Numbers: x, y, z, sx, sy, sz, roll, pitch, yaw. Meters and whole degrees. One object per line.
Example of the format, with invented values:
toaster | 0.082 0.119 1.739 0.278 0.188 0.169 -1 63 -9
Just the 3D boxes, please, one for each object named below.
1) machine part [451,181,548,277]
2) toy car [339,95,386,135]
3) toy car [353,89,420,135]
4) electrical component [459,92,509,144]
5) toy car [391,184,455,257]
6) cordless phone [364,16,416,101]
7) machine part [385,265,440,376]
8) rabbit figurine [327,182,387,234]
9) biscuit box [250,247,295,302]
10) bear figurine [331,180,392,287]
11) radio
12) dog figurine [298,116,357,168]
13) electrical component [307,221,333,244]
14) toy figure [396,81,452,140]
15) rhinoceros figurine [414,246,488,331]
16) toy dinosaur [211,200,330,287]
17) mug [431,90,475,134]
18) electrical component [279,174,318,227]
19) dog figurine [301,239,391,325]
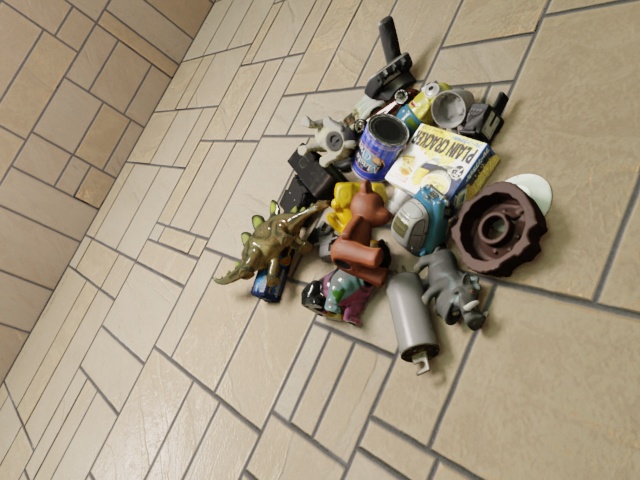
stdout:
machine part | 0.335 -0.019 1.011 0.179 0.056 0.179 -24 57 42
toy car | 0.103 -0.338 1.513 0.202 0.056 0.074 -41 40 21
toy car | 0.176 -0.324 1.399 0.202 0.089 0.053 -31 82 32
electrical component | 0.359 -0.264 1.164 0.048 0.074 0.119 20 84 52
toy car | 0.202 -0.029 1.102 0.109 0.103 0.161 52 145 39
cordless phone | 0.169 -0.475 1.412 0.146 0.184 0.089 -38 40 -17
machine part | 0.181 0.150 1.064 0.079 0.079 0.243 -34 42 27
rabbit figurine | 0.075 -0.053 1.287 0.162 0.122 0.173 -173 77 -66
biscuit box | -0.122 0.068 1.467 0.059 0.062 0.202 -5 61 45
bear figurine | 0.106 -0.019 1.127 0.132 0.120 0.196 19 62 24
radio | 0.008 -0.166 1.434 0.073 0.131 0.230 -51 38 12
dog figurine | 0.058 -0.261 1.384 0.173 0.190 0.121 32 118 28
electrical component | -0.003 -0.004 1.421 0.094 0.021 0.063 -57 38 -1
toy figure | 0.249 -0.310 1.316 0.180 0.089 0.082 -47 51 27
rhinoceros figurine | 0.255 0.096 1.034 0.112 0.073 0.190 -32 41 14
toy dinosaur | -0.146 0.023 1.401 0.471 0.105 0.199 -37 36 27
mug | 0.316 -0.292 1.220 0.081 0.109 0.107 -8 18 40
electrical component | -0.061 -0.100 1.499 0.134 0.058 0.115 -64 31 22
dog figurine | 0.067 0.076 1.225 0.192 0.108 0.219 5 64 52
